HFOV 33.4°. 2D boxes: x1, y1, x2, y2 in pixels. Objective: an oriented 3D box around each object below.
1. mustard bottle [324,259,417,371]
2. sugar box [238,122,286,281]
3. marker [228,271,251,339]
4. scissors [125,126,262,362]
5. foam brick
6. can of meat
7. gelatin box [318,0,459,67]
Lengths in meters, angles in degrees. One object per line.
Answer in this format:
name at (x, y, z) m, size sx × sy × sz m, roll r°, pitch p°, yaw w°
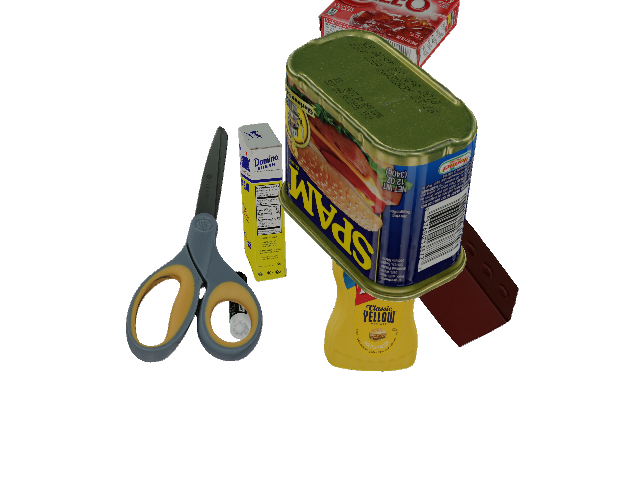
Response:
mustard bottle at (0.059, 0.038, 1.101) m, size 0.096 × 0.192 × 0.058 m, roll 3°, pitch 16°, yaw -8°
sugar box at (-0.073, -0.048, 1.324) m, size 0.048 × 0.176 × 0.093 m, roll -9°, pitch 25°, yaw -11°
marker at (-0.073, 0.055, 0.951) m, size 0.020 × 0.020 × 0.121 m, roll 0°, pitch 19°, yaw -6°
scissors at (-0.065, 0.004, 0.729) m, size 0.096 × 0.201 × 0.016 m, roll 20°, pitch -36°, yaw 7°
foam brick at (0.112, 0.034, 0.847) m, size 0.051 × 0.078 × 0.053 m, roll -32°, pitch 14°, yaw 30°
can of meat at (0.025, -0.037, 0.492) m, size 0.057 × 0.084 × 0.102 m, roll -24°, pitch 49°, yaw -25°
gelatin box at (0.055, -0.176, 0.849) m, size 0.089 × 0.030 × 0.073 m, roll 24°, pitch 53°, yaw 21°
